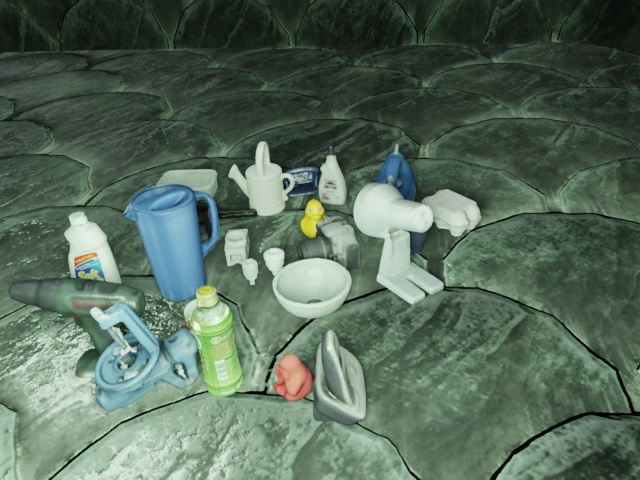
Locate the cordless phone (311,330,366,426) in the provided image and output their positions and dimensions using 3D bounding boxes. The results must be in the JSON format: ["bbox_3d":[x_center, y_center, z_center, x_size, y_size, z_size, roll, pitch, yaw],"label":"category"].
[{"bbox_3d":[0.029,0.205,0.967,0.094,0.185,0.147,-4,33,0],"label":"cordless phone"}]

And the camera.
[{"bbox_3d":[0.012,0.005,1.353,0.137,0.101,0.142,-14,34,-15],"label":"camera"}]

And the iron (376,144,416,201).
[{"bbox_3d":[0.194,-0.146,1.529,0.118,0.142,0.258,3,34,11],"label":"iron"}]

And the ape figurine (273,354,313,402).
[{"bbox_3d":[-0.050,0.237,1.012,0.076,0.092,0.077,-4,33,-1],"label":"ape figurine"}]

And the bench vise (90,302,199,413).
[{"bbox_3d":[-0.312,0.178,1.009,0.121,0.220,0.208,23,42,35],"label":"bench vise"}]

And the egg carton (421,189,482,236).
[{"bbox_3d":[0.333,-0.072,1.469,0.107,0.069,0.149,-26,39,-30],"label":"egg carton"}]

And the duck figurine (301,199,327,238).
[{"bbox_3d":[-0.013,-0.065,1.476,0.077,0.086,0.104,-6,33,-3],"label":"duck figurine"}]

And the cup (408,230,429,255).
[{"bbox_3d":[0.208,-0.007,1.358,0.118,0.095,0.091,-30,42,-35],"label":"cup"}]

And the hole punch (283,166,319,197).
[{"bbox_3d":[-0.059,-0.186,1.660,0.109,0.091,0.101,-8,33,-7],"label":"hole punch"}]

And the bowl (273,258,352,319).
[{"bbox_3d":[-0.015,0.114,1.213,0.167,0.075,0.167,-2,33,2],"label":"bowl"}]

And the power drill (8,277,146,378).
[{"bbox_3d":[-0.432,0.157,1.064,0.229,0.209,0.075,-5,33,-1],"label":"power drill"}]

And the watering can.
[{"bbox_3d":[-0.159,-0.172,1.553,0.173,0.194,0.100,-10,34,-9],"label":"watering can"}]

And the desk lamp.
[{"bbox_3d":[0.174,-0.005,1.249,0.118,0.214,0.202,-25,39,-29],"label":"desk lamp"}]

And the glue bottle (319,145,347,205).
[{"bbox_3d":[0.032,-0.180,1.567,0.078,0.173,0.037,6,34,14],"label":"glue bottle"}]
